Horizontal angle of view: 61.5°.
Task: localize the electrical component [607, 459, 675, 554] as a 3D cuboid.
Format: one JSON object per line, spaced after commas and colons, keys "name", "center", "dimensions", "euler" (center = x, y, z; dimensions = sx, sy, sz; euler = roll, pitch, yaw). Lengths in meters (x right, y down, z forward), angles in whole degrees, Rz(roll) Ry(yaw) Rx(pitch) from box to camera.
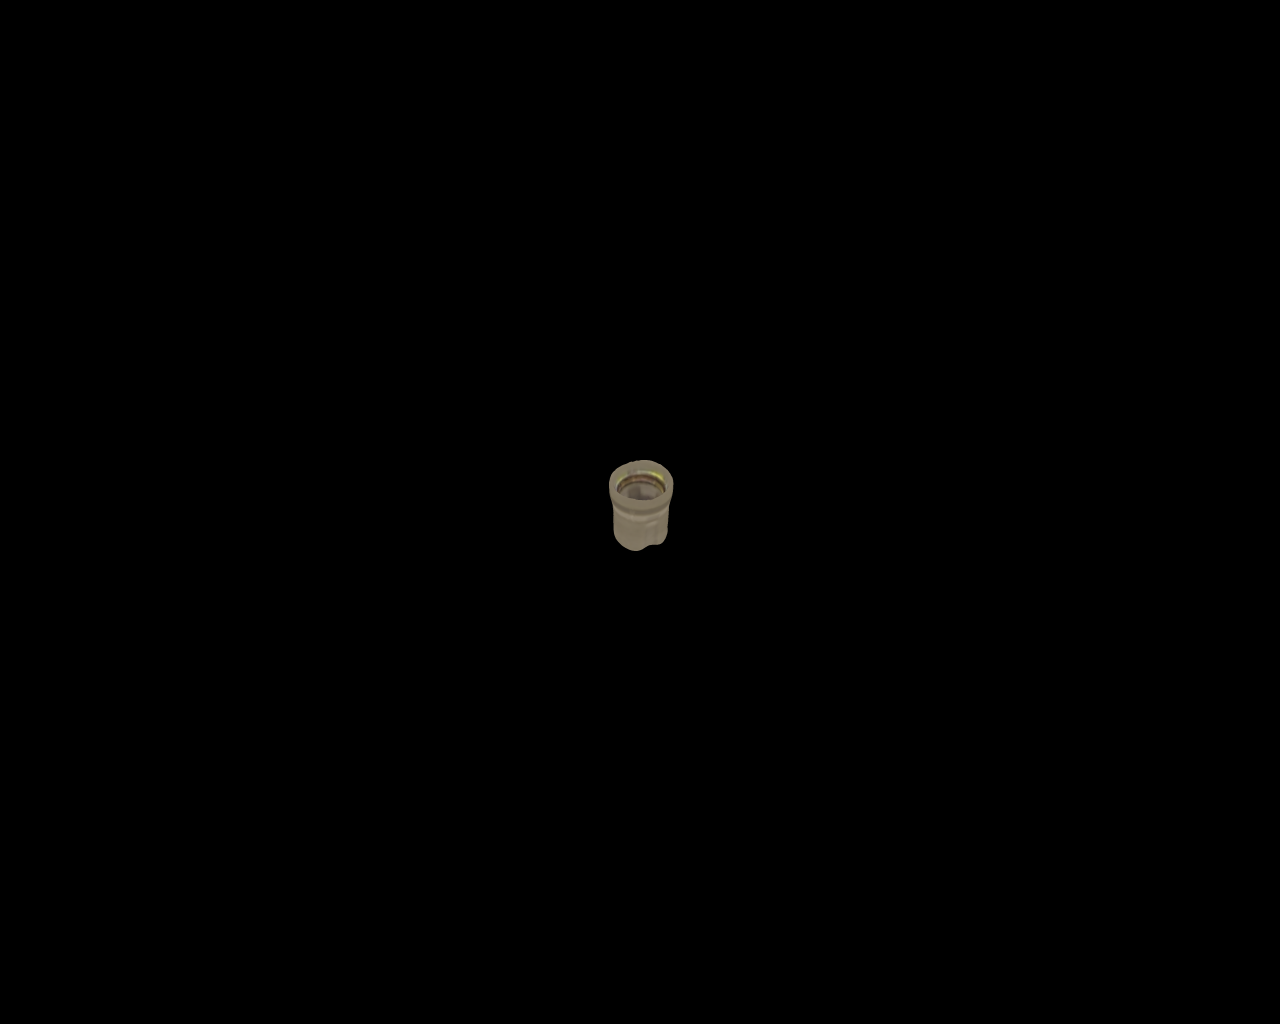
{"name": "electrical component", "center": [0.001, -0.003, 0.650], "dimensions": [0.040, 0.046, 0.040], "euler": [0, 41, 0]}
